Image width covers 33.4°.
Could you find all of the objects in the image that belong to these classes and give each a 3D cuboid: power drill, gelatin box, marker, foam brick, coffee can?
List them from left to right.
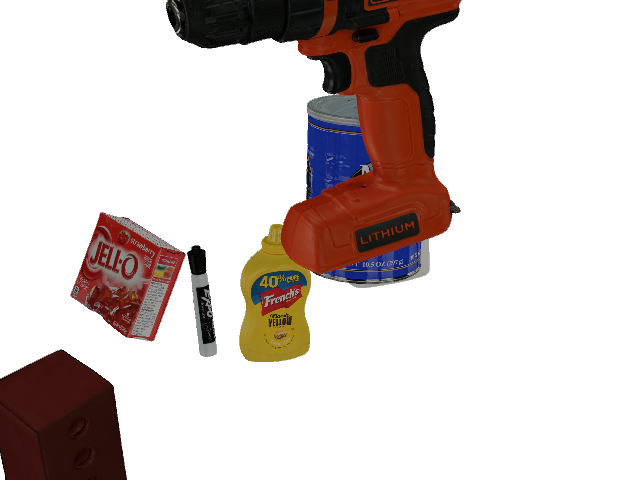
[{"bbox_3d":[-0.148,0.112,0.603,0.051,0.078,0.052,26,41,37],"label":"foam brick"},{"bbox_3d":[-0.150,0.027,0.823,0.030,0.073,0.089,15,9,-46],"label":"gelatin box"},{"bbox_3d":[-0.123,0.063,1.113,0.020,0.121,0.020,-4,20,1],"label":"marker"},{"bbox_3d":[0.010,-0.078,0.601,0.184,0.188,0.057,-17,33,-22],"label":"power drill"},{"bbox_3d":[0.038,-0.046,0.907,0.103,0.140,0.103,1,19,-1],"label":"coffee can"}]

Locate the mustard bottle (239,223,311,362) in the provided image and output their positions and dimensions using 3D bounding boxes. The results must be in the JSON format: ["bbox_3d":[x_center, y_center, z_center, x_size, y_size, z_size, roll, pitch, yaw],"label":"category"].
[{"bbox_3d":[-0.061,0.069,1.452,0.096,0.192,0.058,-5,23,-16],"label":"mustard bottle"}]

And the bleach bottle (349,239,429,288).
[{"bbox_3d":[0.066,-0.078,1.174,0.102,0.251,0.068,-10,22,-12],"label":"bleach bottle"}]
